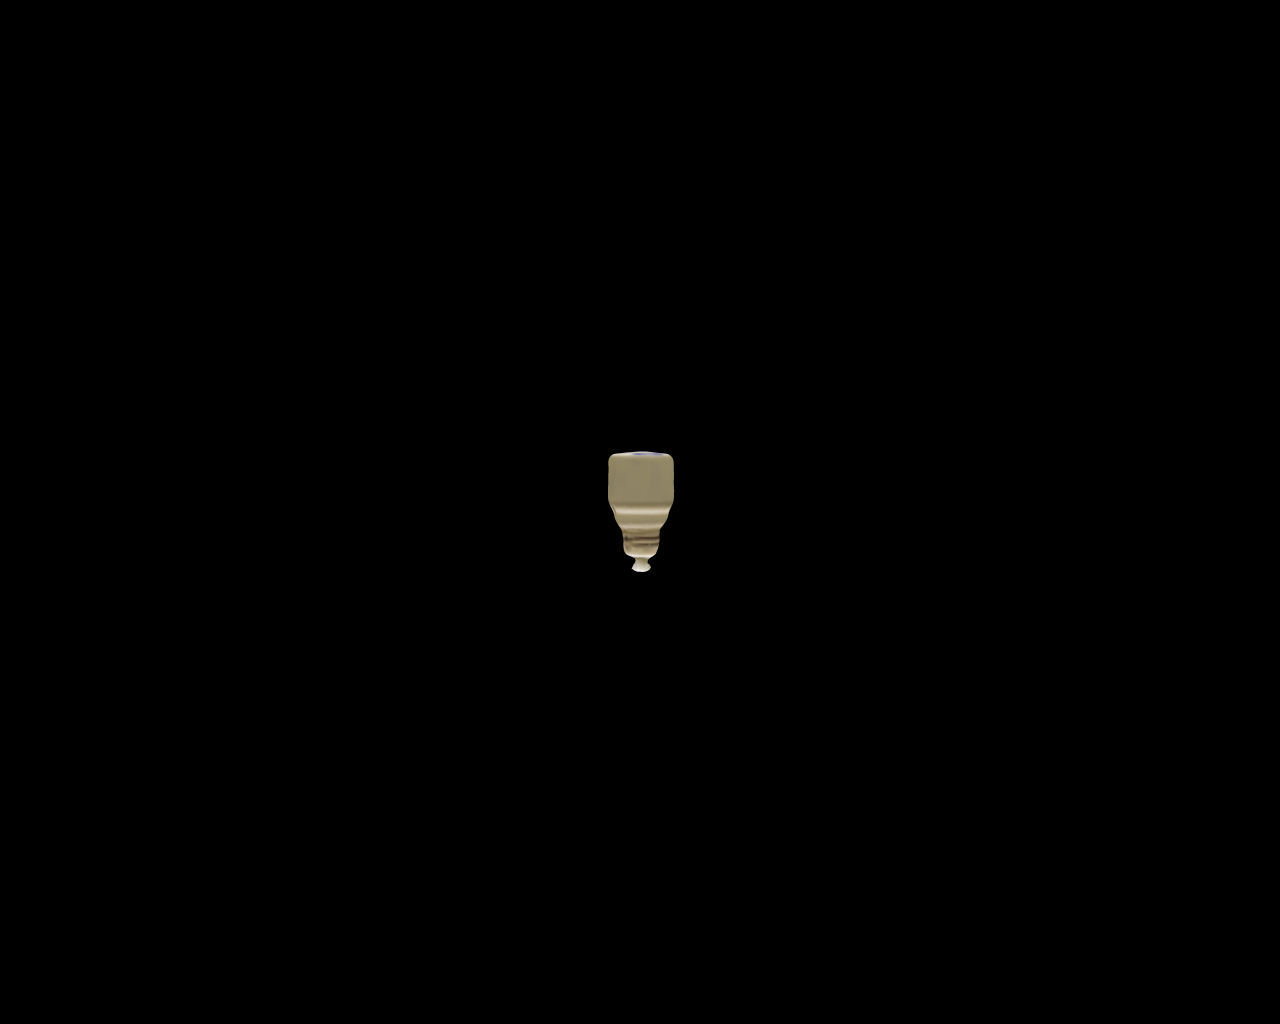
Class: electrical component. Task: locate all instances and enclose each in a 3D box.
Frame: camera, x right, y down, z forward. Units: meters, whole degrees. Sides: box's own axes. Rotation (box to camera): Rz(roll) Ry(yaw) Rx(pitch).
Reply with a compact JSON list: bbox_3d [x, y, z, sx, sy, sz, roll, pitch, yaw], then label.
[{"bbox_3d":[0.001,-0.003,0.650,0.040,0.078,0.040,0,2,0],"label":"electrical component"}]
